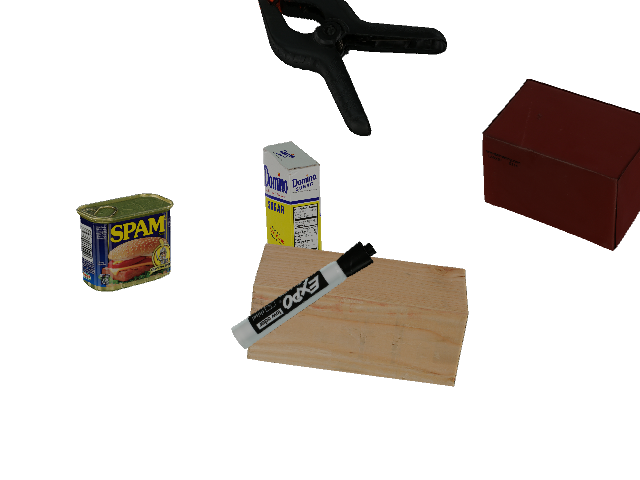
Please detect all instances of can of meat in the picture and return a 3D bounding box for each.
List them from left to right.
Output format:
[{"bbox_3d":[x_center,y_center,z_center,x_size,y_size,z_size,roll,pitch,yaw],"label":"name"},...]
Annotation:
[{"bbox_3d":[-0.210,0.002,1.156,0.101,0.084,0.058,-15,25,-40],"label":"can of meat"}]

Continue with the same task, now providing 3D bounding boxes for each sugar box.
[{"bbox_3d":[-0.034,-0.020,1.275,0.048,0.176,0.093,-13,26,-19],"label":"sugar box"}]

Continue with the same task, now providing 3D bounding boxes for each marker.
[{"bbox_3d":[-0.011,0.039,0.786,0.121,0.020,0.020,-34,-1,2],"label":"marker"}]

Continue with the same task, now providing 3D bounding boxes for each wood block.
[{"bbox_3d":[0.037,0.074,1.069,0.206,0.090,0.090,7,28,2],"label":"wood block"}]

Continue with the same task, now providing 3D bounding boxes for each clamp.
[{"bbox_3d":[0.022,-0.176,0.929,0.120,0.171,0.039,-38,-21,-19],"label":"clamp"}]

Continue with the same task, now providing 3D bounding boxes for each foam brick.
[{"bbox_3d":[0.130,-0.041,0.559,0.078,0.053,0.051,25,56,29],"label":"foam brick"}]
